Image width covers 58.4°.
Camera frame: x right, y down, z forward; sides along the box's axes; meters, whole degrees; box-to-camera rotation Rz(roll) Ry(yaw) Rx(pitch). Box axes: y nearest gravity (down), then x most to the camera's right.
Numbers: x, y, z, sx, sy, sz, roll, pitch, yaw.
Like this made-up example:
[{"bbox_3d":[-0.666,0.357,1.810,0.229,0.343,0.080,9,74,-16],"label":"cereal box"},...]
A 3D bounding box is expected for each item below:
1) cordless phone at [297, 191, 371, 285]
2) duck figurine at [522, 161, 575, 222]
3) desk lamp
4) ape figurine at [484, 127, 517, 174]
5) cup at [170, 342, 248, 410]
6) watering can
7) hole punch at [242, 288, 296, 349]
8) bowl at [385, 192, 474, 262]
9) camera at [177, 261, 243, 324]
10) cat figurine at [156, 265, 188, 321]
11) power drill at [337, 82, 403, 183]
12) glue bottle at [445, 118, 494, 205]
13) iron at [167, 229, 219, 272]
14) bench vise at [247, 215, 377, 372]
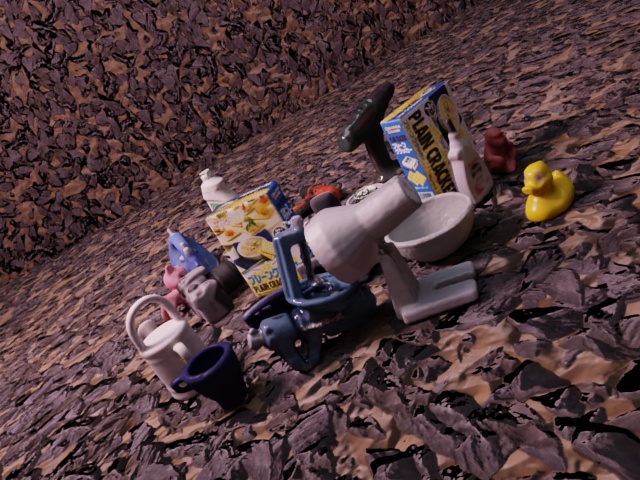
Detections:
[{"bbox_3d":[0.010,0.004,1.080,0.147,0.185,0.094,-26,22,12],"label":"cordless phone"},{"bbox_3d":[0.373,-0.092,0.956,0.105,0.086,0.077,-41,24,-26],"label":"duck figurine"},{"bbox_3d":[0.108,0.017,0.881,0.203,0.214,0.118,-23,22,19],"label":"desk lamp"},{"bbox_3d":[0.365,-0.187,1.174,0.078,0.092,0.076,-37,22,-17],"label":"ape figurine"},{"bbox_3d":[-0.171,0.234,0.925,0.118,0.095,0.091,-30,21,1],"label":"cup"},{"bbox_3d":[-0.279,0.186,1.035,0.172,0.194,0.101,-14,26,36],"label":"watering can"},{"bbox_3d":[-0.091,0.131,1.057,0.109,0.091,0.101,-34,21,-9],"label":"hole punch"},{"bbox_3d":[0.202,-0.011,1.015,0.167,0.075,0.167,-26,21,11],"label":"bowl"},{"bbox_3d":[-0.244,0.104,1.309,0.137,0.101,0.142,-38,22,-20],"label":"camera"},{"bbox_3d":[-0.358,0.118,1.404,0.067,0.118,0.128,-12,27,39],"label":"cat figurine"},{"bbox_3d":[0.152,-0.267,1.475,0.230,0.209,0.075,-42,24,-28],"label":"power drill"},{"bbox_3d":[0.278,-0.158,1.108,0.037,0.173,0.078,-3,34,50],"label":"glue bottle"},{"bbox_3d":[-0.348,0.043,1.528,0.119,0.142,0.257,-36,22,-15],"label":"iron"},{"bbox_3d":[-0.030,0.086,0.897,0.208,0.220,0.121,-42,24,-27],"label":"bench vise"}]
